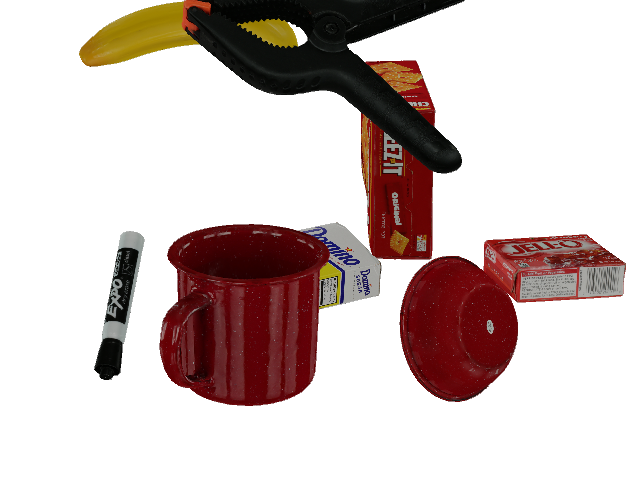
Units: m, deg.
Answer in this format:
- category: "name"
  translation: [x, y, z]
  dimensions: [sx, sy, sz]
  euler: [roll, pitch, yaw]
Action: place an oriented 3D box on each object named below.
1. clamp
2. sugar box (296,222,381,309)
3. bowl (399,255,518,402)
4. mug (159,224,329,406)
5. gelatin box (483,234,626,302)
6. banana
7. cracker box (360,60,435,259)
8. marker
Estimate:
- category: "clamp"
  translation: [0.009, -0.127, 0.732]
  dimensions: [0.210, 0.164, 0.036]
  euler: [5, -27, -8]
- category: "sugar box"
  translation: [-0.039, 0.033, 1.032]
  dimensions: [0.176, 0.048, 0.093]
  euler: [-15, 34, -22]
- category: "bowl"
  translation: [0.163, 0.094, 1.158]
  dimensions: [0.161, 0.162, 0.055]
  euler: [0, -6, -37]
- category: "mug"
  translation: [-0.049, 0.047, 0.616]
  dimensions: [0.093, 0.081, 0.117]
  euler: [14, 24, 30]
- category: "gelatin box"
  translation: [0.179, 0.020, 0.826]
  dimensions: [0.089, 0.030, 0.073]
  euler: [-3, 18, -10]
- category: "banana"
  translation: [-0.105, -0.176, 0.917]
  dimensions: [0.198, 0.069, 0.037]
  euler: [3, -33, -1]
- category: "cracker box"
  translation: [0.082, -0.095, 1.178]
  dimensions: [0.072, 0.164, 0.213]
  euler: [-1, 23, 1]
- category: "marker"
  translation: [-0.150, 0.048, 0.796]
  dimensions: [0.020, 0.121, 0.020]
  euler: [3, -33, 2]
